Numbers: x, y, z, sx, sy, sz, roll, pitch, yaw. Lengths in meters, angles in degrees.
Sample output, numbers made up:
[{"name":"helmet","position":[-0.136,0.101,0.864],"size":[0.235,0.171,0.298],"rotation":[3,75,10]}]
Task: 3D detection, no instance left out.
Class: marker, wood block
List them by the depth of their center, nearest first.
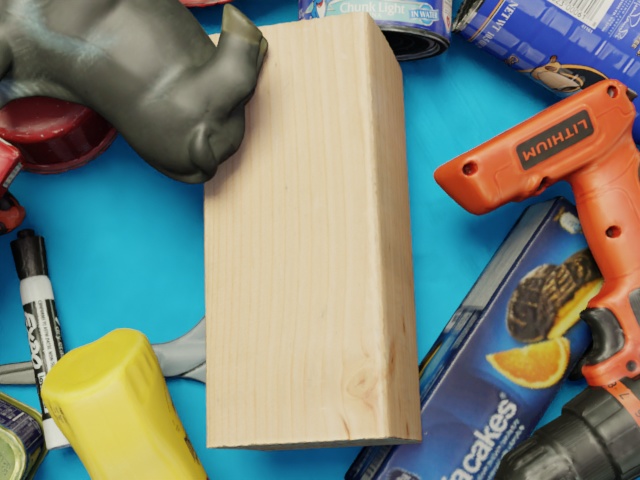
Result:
[{"name":"wood block","position":[-0.003,0.001,0.547],"size":[0.091,0.090,0.206],"rotation":[-6,77,15]},{"name":"marker","position":[-0.149,0.052,0.577],"size":[0.020,0.020,0.121],"rotation":[-12,77,-8]}]

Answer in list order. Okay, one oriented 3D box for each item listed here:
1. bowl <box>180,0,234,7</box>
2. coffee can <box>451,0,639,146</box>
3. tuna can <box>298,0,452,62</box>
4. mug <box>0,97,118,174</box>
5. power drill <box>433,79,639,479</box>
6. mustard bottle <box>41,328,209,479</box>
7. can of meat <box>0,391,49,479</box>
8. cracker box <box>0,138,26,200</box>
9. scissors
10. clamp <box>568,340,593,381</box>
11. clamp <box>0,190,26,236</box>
[{"name":"bowl","position":[-0.072,-0.211,0.573],"size":[0.162,0.055,0.162],"rotation":[-2,81,11]},{"name":"coffee can","position":[0.159,-0.124,0.594],"size":[0.140,0.103,0.103],"rotation":[30,83,-4]},{"name":"tuna can","position":[0.030,-0.122,0.587],"size":[0.086,0.086,0.034],"rotation":[3,88,-7]},{"name":"mug","position":[-0.159,-0.093,0.564],"size":[0.117,0.081,0.093],"rotation":[40,83,-3]},{"name":"power drill","position":[0.135,0.028,0.545],"size":[0.184,0.057,0.187],"rotation":[-30,93,-12]},{"name":"mustard bottle","position":[-0.075,0.143,0.548],"size":[0.058,0.096,0.191],"rotation":[-26,102,-8]},{"name":"can of meat","position":[-0.185,0.131,0.545],"size":[0.057,0.084,0.102],"rotation":[29,84,-6]},{"name":"cracker box","position":[-0.261,0.006,0.482],"size":[0.164,0.072,0.213],"rotation":[33,85,-9]},{"name":"scissors","position":[-0.083,0.049,0.598],"size":[0.201,0.016,0.096],"rotation":[11,84,-6]},{"name":"clamp","position":[0.253,0.015,0.630],"size":[0.164,0.036,0.210],"rotation":[24,84,-5]},{"name":"clamp","position":[-0.249,-0.024,0.572],"size":[0.171,0.039,0.120],"rotation":[24,97,-4]}]
